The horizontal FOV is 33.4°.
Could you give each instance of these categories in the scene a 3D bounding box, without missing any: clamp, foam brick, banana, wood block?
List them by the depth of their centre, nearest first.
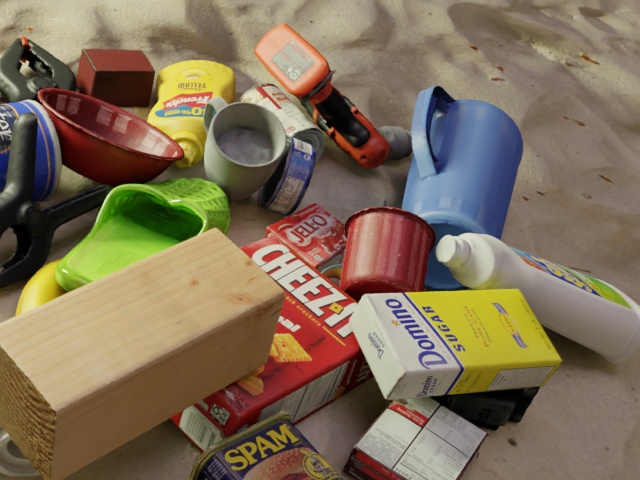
[{"bbox_3d":[-0.137,0.081,0.804,0.205,0.091,0.090,-27,56,-37],"label":"wood block"},{"bbox_3d":[-0.232,0.079,0.928,0.069,0.037,0.198,20,30,-36],"label":"banana"},{"bbox_3d":[-0.265,-0.019,0.995,0.120,0.039,0.171,35,66,-35],"label":"clamp"},{"bbox_3d":[-0.307,-0.161,1.217,0.164,0.036,0.210,3,41,-25],"label":"clamp"},{"bbox_3d":[-0.245,-0.194,1.280,0.078,0.053,0.051,-4,41,-32],"label":"foam brick"}]

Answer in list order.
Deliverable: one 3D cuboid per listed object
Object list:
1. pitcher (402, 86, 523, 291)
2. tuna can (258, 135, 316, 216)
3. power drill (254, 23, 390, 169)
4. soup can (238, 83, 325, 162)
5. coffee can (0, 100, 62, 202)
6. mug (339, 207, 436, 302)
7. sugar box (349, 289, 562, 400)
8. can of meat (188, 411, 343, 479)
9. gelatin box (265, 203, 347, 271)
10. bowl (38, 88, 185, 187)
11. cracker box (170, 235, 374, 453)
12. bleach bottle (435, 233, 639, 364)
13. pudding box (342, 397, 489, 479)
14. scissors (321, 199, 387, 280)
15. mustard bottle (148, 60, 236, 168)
[{"bbox_3d":[0.152,-0.059,1.220,0.149,0.145,0.242,21,37,1],"label":"pitcher"},{"bbox_3d":[-0.036,-0.071,1.183,0.033,0.086,0.086,20,33,-16],"label":"tuna can"},{"bbox_3d":[-0.005,-0.183,1.299,0.185,0.057,0.187,46,3,35],"label":"power drill"},{"bbox_3d":[-0.048,-0.134,1.281,0.068,0.069,0.102,-11,45,-37],"label":"soup can"},{"bbox_3d":[-0.336,-0.077,1.027,0.140,0.103,0.103,-14,47,-39],"label":"coffee can"},{"bbox_3d":[0.068,0.033,1.056,0.093,0.117,0.081,-4,54,22],"label":"mug"},{"bbox_3d":[0.123,0.092,0.968,0.175,0.048,0.093,1,45,-31],"label":"sugar box"},{"bbox_3d":[-0.039,0.195,0.843,0.101,0.057,0.084,-19,53,-42],"label":"can of meat"},{"bbox_3d":[-0.008,0.001,1.148,0.073,0.030,0.089,36,37,22],"label":"gelatin box"},{"bbox_3d":[-0.225,-0.099,1.109,0.162,0.055,0.162,24,14,-7],"label":"bowl"},{"bbox_3d":[-0.063,0.089,0.962,0.164,0.072,0.213,39,38,24],"label":"cracker box"},{"bbox_3d":[0.222,0.051,1.092,0.250,0.068,0.103,22,17,-33],"label":"bleach bottle"},{"bbox_3d":[0.086,0.186,0.934,0.090,0.039,0.113,31,38,15],"label":"pudding box"},{"bbox_3d":[0.036,0.017,1.121,0.096,0.016,0.201,19,45,-22],"label":"scissors"},{"bbox_3d":[-0.151,-0.142,1.247,0.096,0.058,0.191,0,37,-1],"label":"mustard bottle"}]
